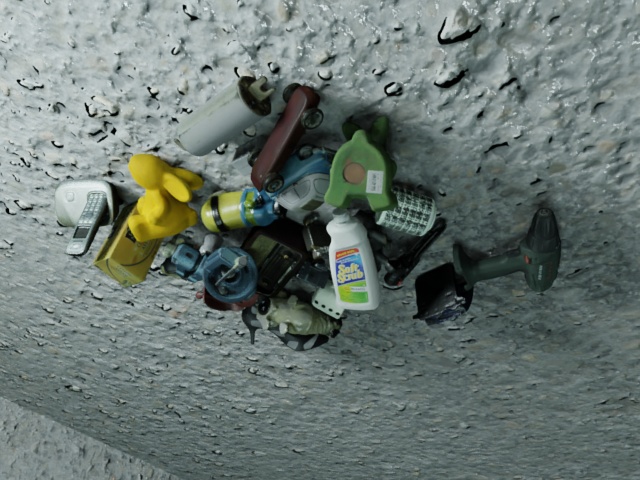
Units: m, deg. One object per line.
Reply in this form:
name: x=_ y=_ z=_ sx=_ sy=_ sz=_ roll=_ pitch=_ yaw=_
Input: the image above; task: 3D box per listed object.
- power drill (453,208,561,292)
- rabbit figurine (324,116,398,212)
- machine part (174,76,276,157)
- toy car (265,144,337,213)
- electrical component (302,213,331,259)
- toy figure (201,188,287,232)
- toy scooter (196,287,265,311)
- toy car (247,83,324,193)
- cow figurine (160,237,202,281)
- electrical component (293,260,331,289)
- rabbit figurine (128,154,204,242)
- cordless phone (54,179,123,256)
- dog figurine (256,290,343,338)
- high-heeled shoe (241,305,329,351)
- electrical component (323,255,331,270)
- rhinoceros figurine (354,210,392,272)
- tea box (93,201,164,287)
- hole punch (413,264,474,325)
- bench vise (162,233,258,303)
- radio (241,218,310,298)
power drill: x=0.381 y=0.029 z=1.095 sx=0.207 sy=0.086 sz=0.231 roll=-16 pitch=136 yaw=19
rabbit figurine: x=0.076 y=-0.129 z=0.934 sx=0.121 sy=0.170 sz=0.159 roll=-4 pitch=97 yaw=16
machine part: x=-0.169 y=-0.212 z=0.937 sx=0.243 sy=0.079 sz=0.079 roll=-24 pitch=129 yaw=34
toy car: x=-0.029 y=-0.103 z=0.991 sx=0.162 sy=0.103 sz=0.109 roll=-26 pitch=162 yaw=31
electrical component: x=-0.002 y=-0.005 z=1.134 sx=0.078 sy=0.102 sz=0.045 roll=5 pitch=151 yaw=-33
toy figure: x=-0.158 y=-0.062 z=1.104 sx=0.180 sy=0.089 sz=0.082 roll=0 pitch=132 yaw=17
toy scooter: x=-0.231 y=0.136 z=1.354 sx=0.135 sy=0.075 sz=0.184 roll=16 pitch=150 yaw=-37
toy car: x=-0.060 y=-0.169 z=0.917 sx=0.053 sy=0.089 sz=0.202 roll=2 pitch=131 yaw=-44
cow figurine: x=-0.291 y=0.067 z=1.285 sx=0.167 sy=0.098 sz=0.068 roll=21 pitch=133 yaw=-11
electrical component: x=-0.016 y=0.077 z=1.227 sx=0.075 sy=0.047 sz=0.119 roll=24 pitch=174 yaw=-17
rabbit figurine: x=-0.326 y=-0.095 z=1.094 sx=0.163 sy=0.122 sz=0.173 roll=-5 pitch=119 yaw=15
cordless phone: x=-0.517 y=-0.039 z=1.147 sx=0.147 sy=0.184 sz=0.088 roll=0 pitch=144 yaw=14
dog figurine: x=-0.054 y=0.193 z=1.392 sx=0.190 sy=0.121 sz=0.173 roll=23 pitch=-175 yaw=-45
high-heeled shoe: x=-0.091 y=0.222 z=1.467 sx=0.249 sy=0.086 sz=0.145 roll=1 pitch=110 yaw=-15
electrical component: x=0.033 y=0.040 z=1.197 sx=0.021 sy=0.063 sz=0.094 roll=-19 pitch=132 yaw=31
rhinoceros figurine: x=0.096 y=0.019 z=1.149 sx=0.112 sy=0.073 sz=0.190 roll=6 pitch=140 yaw=6
tea box: x=-0.413 y=0.007 z=1.187 sx=0.068 sy=0.170 sz=0.098 roll=-18 pitch=134 yaw=33
hole punch: x=0.284 y=0.133 z=1.212 sx=0.142 sy=0.116 sz=0.092 roll=-26 pitch=135 yaw=37
bench vise: x=-0.214 y=0.050 z=1.120 sx=0.223 sy=0.129 sz=0.241 roll=41 pitch=155 yaw=-12
radio: x=-0.116 y=0.040 z=1.226 sx=0.131 sy=0.073 sz=0.229 roll=25 pitch=140 yaw=-14
